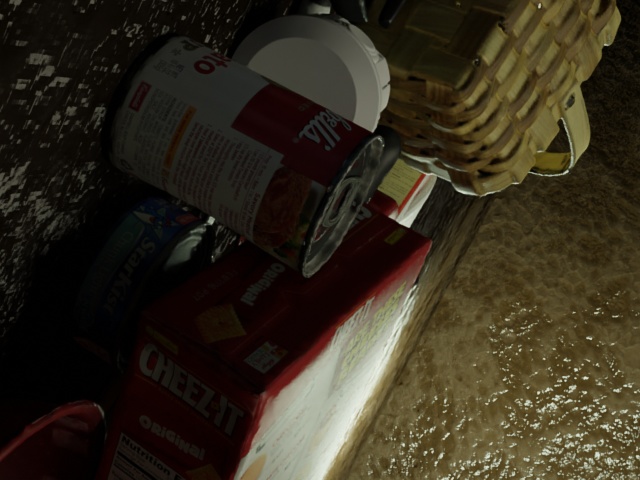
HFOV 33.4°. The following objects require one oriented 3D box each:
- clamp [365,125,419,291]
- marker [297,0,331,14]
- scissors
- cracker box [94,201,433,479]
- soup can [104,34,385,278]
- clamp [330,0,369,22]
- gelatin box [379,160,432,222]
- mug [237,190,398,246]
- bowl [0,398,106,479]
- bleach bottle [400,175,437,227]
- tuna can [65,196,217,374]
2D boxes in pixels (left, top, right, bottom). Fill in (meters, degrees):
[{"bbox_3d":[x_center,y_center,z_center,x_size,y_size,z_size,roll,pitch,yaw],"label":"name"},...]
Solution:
[{"bbox_3d":[-0.023,0.031,0.618,0.209,0.036,0.164,-34,148,-20],"label":"clamp"},{"bbox_3d":[-0.013,-0.105,0.600,0.020,0.020,0.121,-41,157,-60],"label":"marker"},{"bbox_3d":[-0.089,0.028,0.595,0.202,0.016,0.096,-65,168,19],"label":"scissors"},{"bbox_3d":[-0.041,0.096,0.529,0.164,0.072,0.214,-38,153,-53],"label":"cracker box"},{"bbox_3d":[-0.033,-0.037,0.461,0.068,0.102,0.068,-57,168,-20],"label":"soup can"},{"bbox_3d":[0.023,-0.139,0.446,0.120,0.039,0.171,-24,166,27],"label":"clamp"},{"bbox_3d":[0.045,-0.054,0.842,0.089,0.073,0.030,-53,167,-38],"label":"gelatin box"},{"bbox_3d":[-0.005,0.001,0.733,0.117,0.081,0.093,-59,169,-12],"label":"mug"},{"bbox_3d":[-0.155,0.122,0.427,0.162,0.055,0.162,-58,168,-19],"label":"bowl"},{"bbox_3d":[0.027,0.020,0.972,0.102,0.068,0.251,-38,162,-33],"label":"bleach bottle"},{"bbox_3d":[-0.089,0.022,0.533,0.086,0.034,0.086,-57,168,-19],"label":"tuna can"}]
